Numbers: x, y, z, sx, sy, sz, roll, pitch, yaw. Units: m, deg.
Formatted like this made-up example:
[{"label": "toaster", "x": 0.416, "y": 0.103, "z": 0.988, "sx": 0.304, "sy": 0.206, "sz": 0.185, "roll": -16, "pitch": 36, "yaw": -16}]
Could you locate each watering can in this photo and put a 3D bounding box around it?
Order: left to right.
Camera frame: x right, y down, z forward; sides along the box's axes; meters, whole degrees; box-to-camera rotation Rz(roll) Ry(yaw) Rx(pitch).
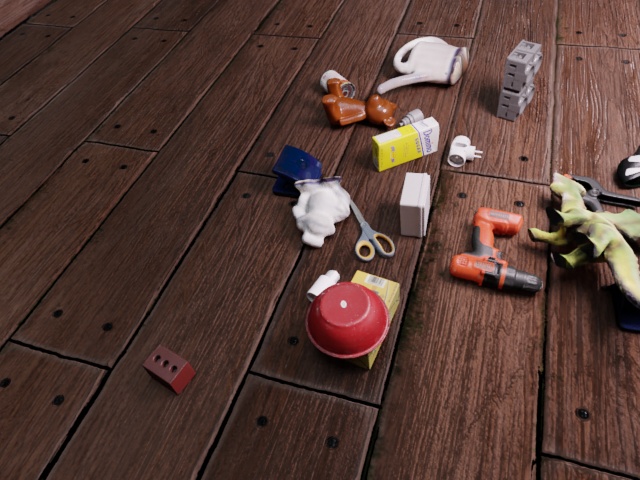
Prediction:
[{"label": "watering can", "x": 0.323, "y": -0.521, "z": 1.567, "sx": 0.225, "sy": 0.101, "sz": 0.355, "roll": 17, "pitch": 52, "yaw": 21}]

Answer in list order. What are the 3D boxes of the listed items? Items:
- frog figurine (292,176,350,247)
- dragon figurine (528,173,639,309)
[{"label": "frog figurine", "x": 0.004, "y": -0.061, "z": 1.217, "sx": 0.137, "sy": 0.122, "sz": 0.160, "roll": -2, "pitch": 83, "yaw": -6}, {"label": "dragon figurine", "x": 0.589, "y": -0.010, "z": 1.033, "sx": 0.244, "sy": 0.119, "sz": 0.419, "roll": -15, "pitch": 42, "yaw": -16}]
